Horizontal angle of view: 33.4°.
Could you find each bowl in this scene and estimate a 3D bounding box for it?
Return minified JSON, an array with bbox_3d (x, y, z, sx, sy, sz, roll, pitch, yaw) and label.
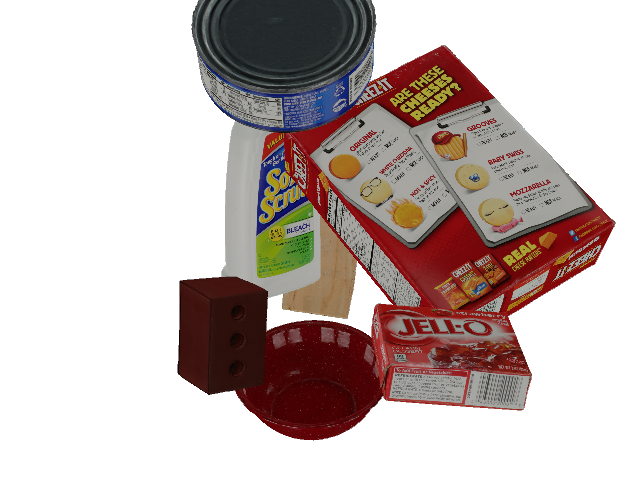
[{"bbox_3d":[-0.008,0.153,1.099,0.162,0.055,0.162,-2,35,1],"label":"bowl"}]

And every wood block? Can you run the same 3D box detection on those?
[{"bbox_3d":[0.007,-0.016,1.374,0.090,0.206,0.090,8,25,3],"label":"wood block"}]

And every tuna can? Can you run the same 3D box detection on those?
[{"bbox_3d":[-0.017,-0.093,0.507,0.086,0.086,0.034,0,-33,1],"label":"tuna can"}]

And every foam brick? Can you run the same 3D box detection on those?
[{"bbox_3d":[-0.076,0.071,0.826,0.052,0.078,0.051,-6,14,-34],"label":"foam brick"}]

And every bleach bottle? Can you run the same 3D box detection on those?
[{"bbox_3d":[-0.051,-0.071,1.033,0.102,0.251,0.068,-15,29,-26],"label":"bleach bottle"}]

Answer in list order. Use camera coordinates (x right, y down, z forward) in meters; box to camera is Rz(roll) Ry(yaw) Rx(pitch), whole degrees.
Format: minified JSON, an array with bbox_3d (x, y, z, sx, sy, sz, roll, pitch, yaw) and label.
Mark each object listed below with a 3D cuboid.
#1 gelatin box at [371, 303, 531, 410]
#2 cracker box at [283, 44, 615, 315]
[{"bbox_3d":[0.079,0.070,0.662,0.089,0.030,0.073,5,26,-5],"label":"gelatin box"},{"bbox_3d":[0.095,-0.035,0.844,0.164,0.214,0.072,-29,-27,-19],"label":"cracker box"}]
